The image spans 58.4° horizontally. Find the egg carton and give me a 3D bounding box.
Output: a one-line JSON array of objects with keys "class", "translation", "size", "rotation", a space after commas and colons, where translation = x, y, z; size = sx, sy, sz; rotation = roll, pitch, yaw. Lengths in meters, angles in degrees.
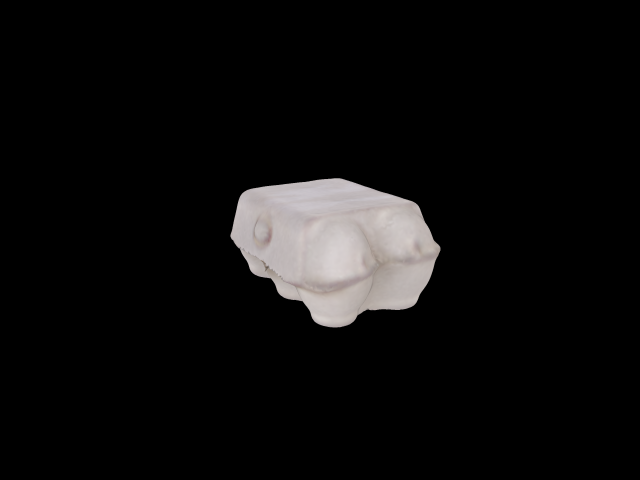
[{"class": "egg carton", "translation": [0.004, 0.001, 0.400], "size": [0.107, 0.069, 0.149], "rotation": [-11, 21, -30]}]
